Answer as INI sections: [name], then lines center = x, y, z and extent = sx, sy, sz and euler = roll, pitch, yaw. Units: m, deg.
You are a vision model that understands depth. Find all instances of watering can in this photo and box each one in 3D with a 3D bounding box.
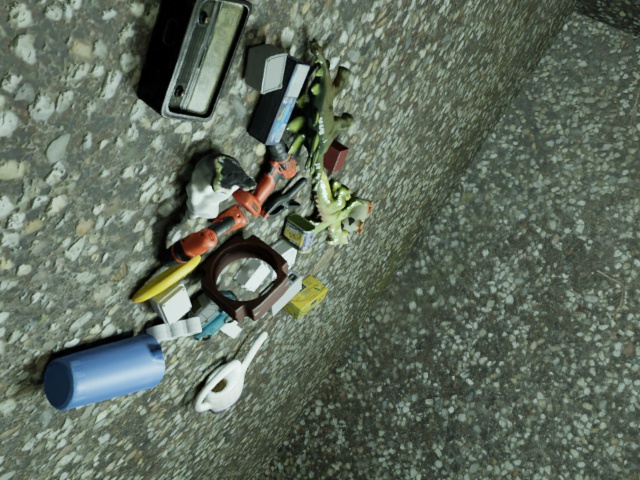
[watering can]
center = -0.309, 0.487, 1.835
extent = 0.353, 0.105, 0.219
euler = -41, 156, -31

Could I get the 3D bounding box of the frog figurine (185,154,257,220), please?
[frog figurine]
center = -0.241, -0.116, 1.137
extent = 0.157, 0.122, 0.140
euler = -25, -169, 39

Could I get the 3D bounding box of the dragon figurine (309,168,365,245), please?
[dragon figurine]
center = 0.005, -0.085, 1.686
extent = 0.242, 0.124, 0.405
euler = -50, 143, 4
